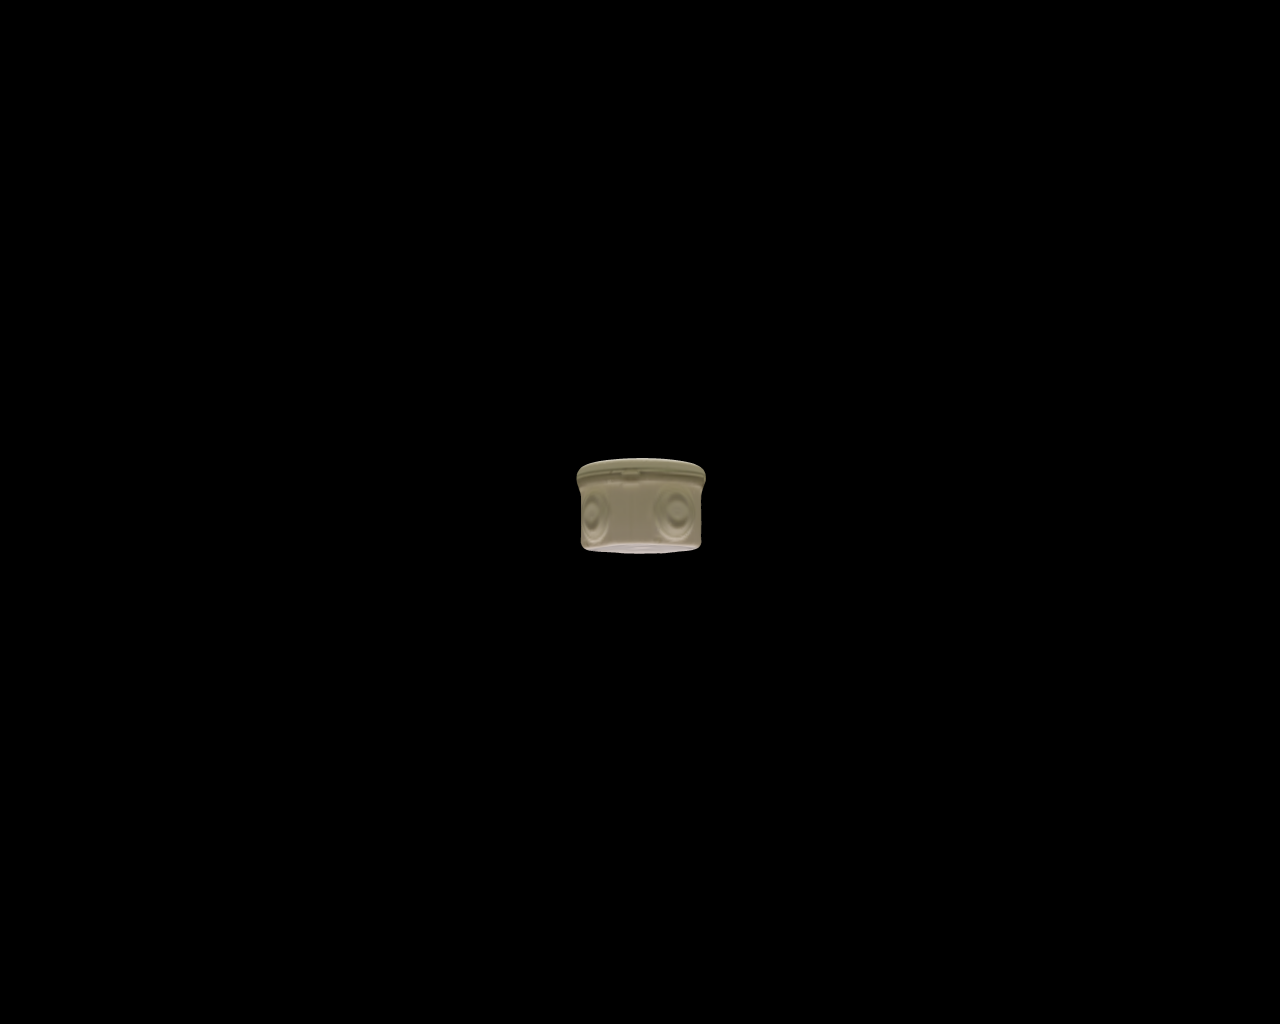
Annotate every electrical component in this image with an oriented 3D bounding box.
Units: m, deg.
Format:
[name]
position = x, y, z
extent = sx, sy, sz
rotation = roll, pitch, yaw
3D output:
[electrical component]
position = 0.001, -0.003, 0.650
extent = 0.080, 0.051, 0.080
rotation = 0, -7, 0
